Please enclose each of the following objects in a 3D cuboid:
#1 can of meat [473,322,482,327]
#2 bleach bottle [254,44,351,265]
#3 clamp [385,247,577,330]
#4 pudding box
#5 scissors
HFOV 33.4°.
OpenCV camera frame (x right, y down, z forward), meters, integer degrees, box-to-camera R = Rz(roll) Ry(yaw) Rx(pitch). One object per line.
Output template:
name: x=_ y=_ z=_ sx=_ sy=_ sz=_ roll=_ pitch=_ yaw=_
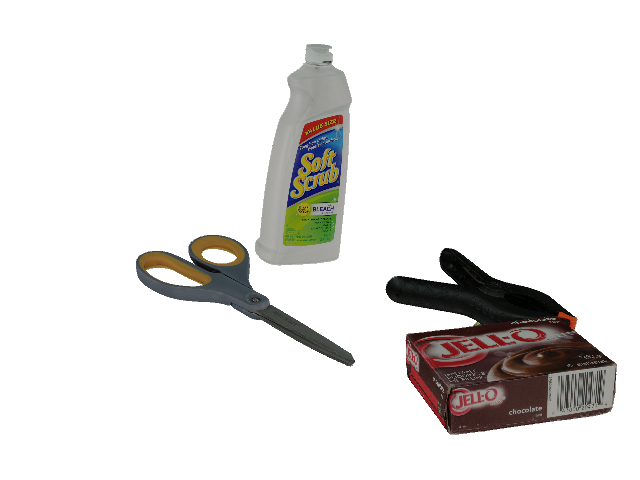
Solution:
can of meat: x=0.181 y=0.150 z=1.181 sx=0.057 sy=0.084 sz=0.102 roll=17 pitch=28 yaw=20
bleach bottle: x=-0.018 y=-0.100 z=1.236 sx=0.102 sy=0.251 sz=0.068 roll=-3 pitch=20 yaw=-22
clamp: x=0.158 y=0.051 z=0.997 sx=0.172 sy=0.039 sz=0.120 roll=20 pitch=32 yaw=19
pudding box: x=0.121 y=0.085 z=0.694 sx=0.113 sy=0.039 sz=0.090 roll=-4 pitch=18 yaw=-12
scissors: x=-0.045 y=0.038 z=0.801 sx=0.202 sy=0.016 sz=0.096 roll=17 pitch=33 yaw=23
